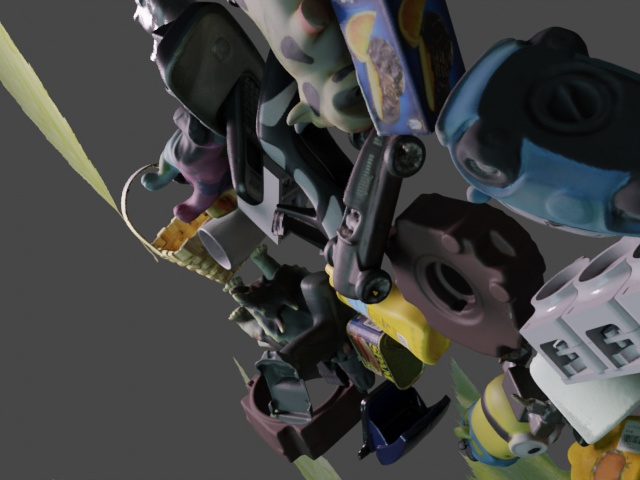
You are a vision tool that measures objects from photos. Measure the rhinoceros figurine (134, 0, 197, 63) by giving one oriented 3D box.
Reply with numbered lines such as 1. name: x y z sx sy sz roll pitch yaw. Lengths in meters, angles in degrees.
1. rhinoceros figurine: -0.185 -0.276 0.656 0.190 0.073 0.112 40 155 23

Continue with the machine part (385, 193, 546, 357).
1. machine part: 0.141 0.037 0.539 0.179 0.056 0.179 41 155 24

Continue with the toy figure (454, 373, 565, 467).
1. toy figure: 0.212 0.214 0.629 0.089 0.082 0.180 43 157 15

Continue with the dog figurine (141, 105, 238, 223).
1. dog figurine: -0.141 -0.134 0.753 0.108 0.191 0.219 48 121 15

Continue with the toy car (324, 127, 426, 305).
1. toy car: 0.045 -0.031 0.526 0.089 0.053 0.202 -126 40 -53

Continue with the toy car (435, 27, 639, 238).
1. toy car: 0.161 -0.054 0.341 0.162 0.109 0.102 28 166 24

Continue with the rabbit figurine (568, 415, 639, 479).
1. rabbit figurine: 0.311 0.243 0.464 0.173 0.122 0.162 30 156 3

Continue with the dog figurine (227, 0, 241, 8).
1. dog figurine: -0.153 -0.266 0.475 0.121 0.190 0.172 15 138 53

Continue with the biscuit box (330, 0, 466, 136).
1. biscuit box: 0.049 -0.179 0.396 0.059 0.063 0.202 13 136 53

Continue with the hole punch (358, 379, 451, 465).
1. hole punch: 0.129 0.273 0.802 0.092 0.142 0.115 24 132 39

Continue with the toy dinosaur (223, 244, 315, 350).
1. toy dinosaur: -0.071 0.148 0.997 0.192 0.131 0.404 40 159 25

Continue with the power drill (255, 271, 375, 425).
1. power drill: 0.007 0.178 0.797 0.086 0.207 0.231 -2 113 40

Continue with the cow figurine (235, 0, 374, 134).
1. cow figurine: -0.012 -0.178 0.474 0.195 0.085 0.127 55 158 2

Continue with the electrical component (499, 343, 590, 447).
1. electrical component: 0.214 0.147 0.525 0.078 0.102 0.045 6 119 3

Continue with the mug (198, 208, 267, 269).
1. mug: -0.129 -0.007 0.884 0.081 0.107 0.109 35 154 34

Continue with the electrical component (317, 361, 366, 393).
1. electrical component: 0.038 0.211 0.926 0.048 0.075 0.119 -8 129 48

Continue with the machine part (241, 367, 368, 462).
1. machine part: -0.029 0.292 1.002 0.201 0.201 0.087 21 139 51

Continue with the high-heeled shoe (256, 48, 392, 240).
1. high-heeled shoe: 0.016 -0.101 0.573 0.145 0.086 0.248 10 125 14

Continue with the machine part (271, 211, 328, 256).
1. machine part: -0.001 -0.002 0.691 0.138 0.039 0.084 24 178 -33

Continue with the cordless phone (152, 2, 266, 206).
1. cordless phone: -0.106 -0.134 0.563 0.146 0.089 0.184 42 -145 -63
